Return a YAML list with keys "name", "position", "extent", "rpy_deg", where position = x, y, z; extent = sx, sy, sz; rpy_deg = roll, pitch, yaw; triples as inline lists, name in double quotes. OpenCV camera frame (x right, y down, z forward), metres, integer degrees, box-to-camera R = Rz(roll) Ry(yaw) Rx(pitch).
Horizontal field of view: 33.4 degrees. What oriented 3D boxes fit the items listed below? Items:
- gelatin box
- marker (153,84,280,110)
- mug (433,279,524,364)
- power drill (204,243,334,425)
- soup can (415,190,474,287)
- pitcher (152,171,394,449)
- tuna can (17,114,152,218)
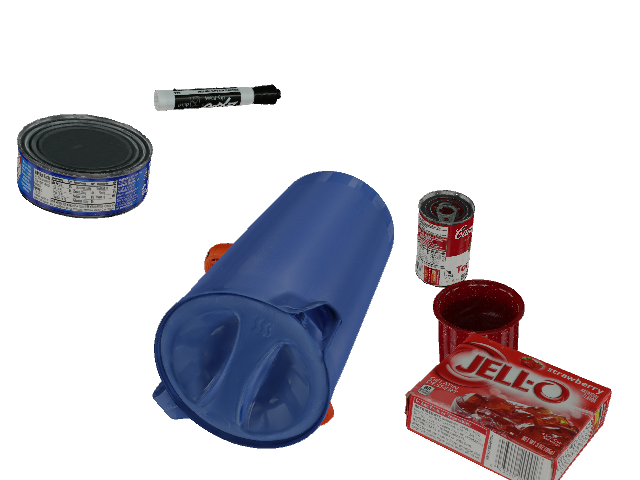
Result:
- name: "gelatin box"
  position: [0.102, 0.091, 0.584]
  extent: [0.089, 0.030, 0.073]
  rpy_deg: [23, 36, 29]
- name: "marker"
  position: [-0.095, -0.134, 0.996]
  extent: [0.121, 0.020, 0.020]
  rpy_deg: [-7, 2, -23]
- name: "mug"
  position: [0.170, 0.094, 1.119]
  extent: [0.093, 0.081, 0.117]
  rpy_deg: [14, 38, 27]
- name: "power drill"
  position: [-0.029, 0.092, 1.082]
  extent: [0.185, 0.188, 0.057]
  rpy_deg: [1, 8, 30]
- name: "soup can"
  position: [0.151, -0.001, 1.312]
  extent: [0.068, 0.102, 0.068]
  rpy_deg: [0, 37, 0]
- name: "pitcher"
  position: [-0.030, 0.045, 0.845]
  extent: [0.149, 0.145, 0.242]
  rpy_deg: [12, 31, 14]
- name: "tuna can"
  position: [-0.153, -0.049, 0.694]
  extent: [0.086, 0.034, 0.086]
  rpy_deg: [8, 30, -5]
